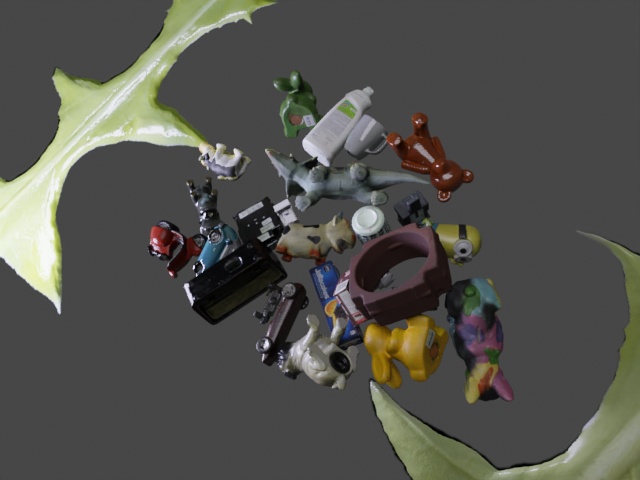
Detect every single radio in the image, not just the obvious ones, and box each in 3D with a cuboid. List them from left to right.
[{"bbox_3d":[-0.206,0.100,1.308,0.229,0.131,0.073,-35,56,-1],"label":"radio"}]

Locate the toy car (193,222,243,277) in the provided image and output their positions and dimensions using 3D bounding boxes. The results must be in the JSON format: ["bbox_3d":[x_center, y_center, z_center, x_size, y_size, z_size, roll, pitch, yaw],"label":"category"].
[{"bbox_3d":[-0.247,0.042,1.373,0.103,0.109,0.161,24,82,9],"label":"toy car"}]

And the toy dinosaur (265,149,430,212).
[{"bbox_3d":[0.061,-0.148,1.349,0.405,0.131,0.192,5,21,3],"label":"toy dinosaur"}]

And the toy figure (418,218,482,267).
[{"bbox_3d":[0.276,-0.003,1.227,0.180,0.082,0.089,12,70,26],"label":"toy figure"}]

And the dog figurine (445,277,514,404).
[{"bbox_3d":[0.315,0.207,1.055,0.109,0.191,0.219,-7,46,8],"label":"dog figurine"}]

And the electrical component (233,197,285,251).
[{"bbox_3d":[-0.154,-0.029,1.401,0.115,0.058,0.134,-28,59,5],"label":"electrical component"}]

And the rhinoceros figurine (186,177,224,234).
[{"bbox_3d":[-0.312,-0.090,1.460,0.073,0.112,0.190,-11,43,-18],"label":"rhinoceros figurine"}]

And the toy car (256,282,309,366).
[{"bbox_3d":[-0.089,0.191,1.247,0.053,0.089,0.202,17,72,25],"label":"toy car"}]

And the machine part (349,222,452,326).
[{"bbox_3d":[0.167,0.071,1.127,0.201,0.087,0.201,-23,31,20],"label":"machine part"}]

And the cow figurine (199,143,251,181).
[{"bbox_3d":[-0.289,-0.222,1.544,0.168,0.068,0.098,19,78,27],"label":"cow figurine"}]

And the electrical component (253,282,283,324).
[{"bbox_3d":[-0.124,0.153,1.294,0.045,0.078,0.102,25,78,4],"label":"electrical component"}]

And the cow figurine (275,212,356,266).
[{"bbox_3d":[-0.003,-0.004,1.324,0.195,0.085,0.127,4,67,26],"label":"cow figurine"}]

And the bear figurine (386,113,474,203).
[{"bbox_3d":[0.269,-0.194,1.302,0.120,0.131,0.196,-37,52,1],"label":"bear figurine"}]

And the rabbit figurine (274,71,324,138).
[{"bbox_3d":[-0.068,-0.397,1.523,0.121,0.158,0.170,-18,44,20],"label":"rabbit figurine"}]

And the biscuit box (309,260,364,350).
[{"bbox_3d":[0.037,0.149,1.241,0.063,0.059,0.203,-25,59,6],"label":"biscuit box"}]

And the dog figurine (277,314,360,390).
[{"bbox_3d":[-0.015,0.269,1.141,0.190,0.121,0.172,-53,28,37],"label":"dog figurine"}]

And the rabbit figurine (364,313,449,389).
[{"bbox_3d":[0.167,0.232,1.141,0.173,0.121,0.162,8,76,38],"label":"rabbit figurine"}]

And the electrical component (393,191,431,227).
[{"bbox_3d":[0.214,-0.076,1.263,0.075,0.119,0.048,-34,59,3],"label":"electrical component"}]

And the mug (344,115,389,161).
[{"bbox_3d":[0.124,-0.258,1.416,0.107,0.080,0.110,-49,62,4],"label":"mug"}]

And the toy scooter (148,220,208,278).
[{"bbox_3d":[-0.396,0.028,1.447,0.184,0.075,0.135,19,72,21],"label":"toy scooter"}]
